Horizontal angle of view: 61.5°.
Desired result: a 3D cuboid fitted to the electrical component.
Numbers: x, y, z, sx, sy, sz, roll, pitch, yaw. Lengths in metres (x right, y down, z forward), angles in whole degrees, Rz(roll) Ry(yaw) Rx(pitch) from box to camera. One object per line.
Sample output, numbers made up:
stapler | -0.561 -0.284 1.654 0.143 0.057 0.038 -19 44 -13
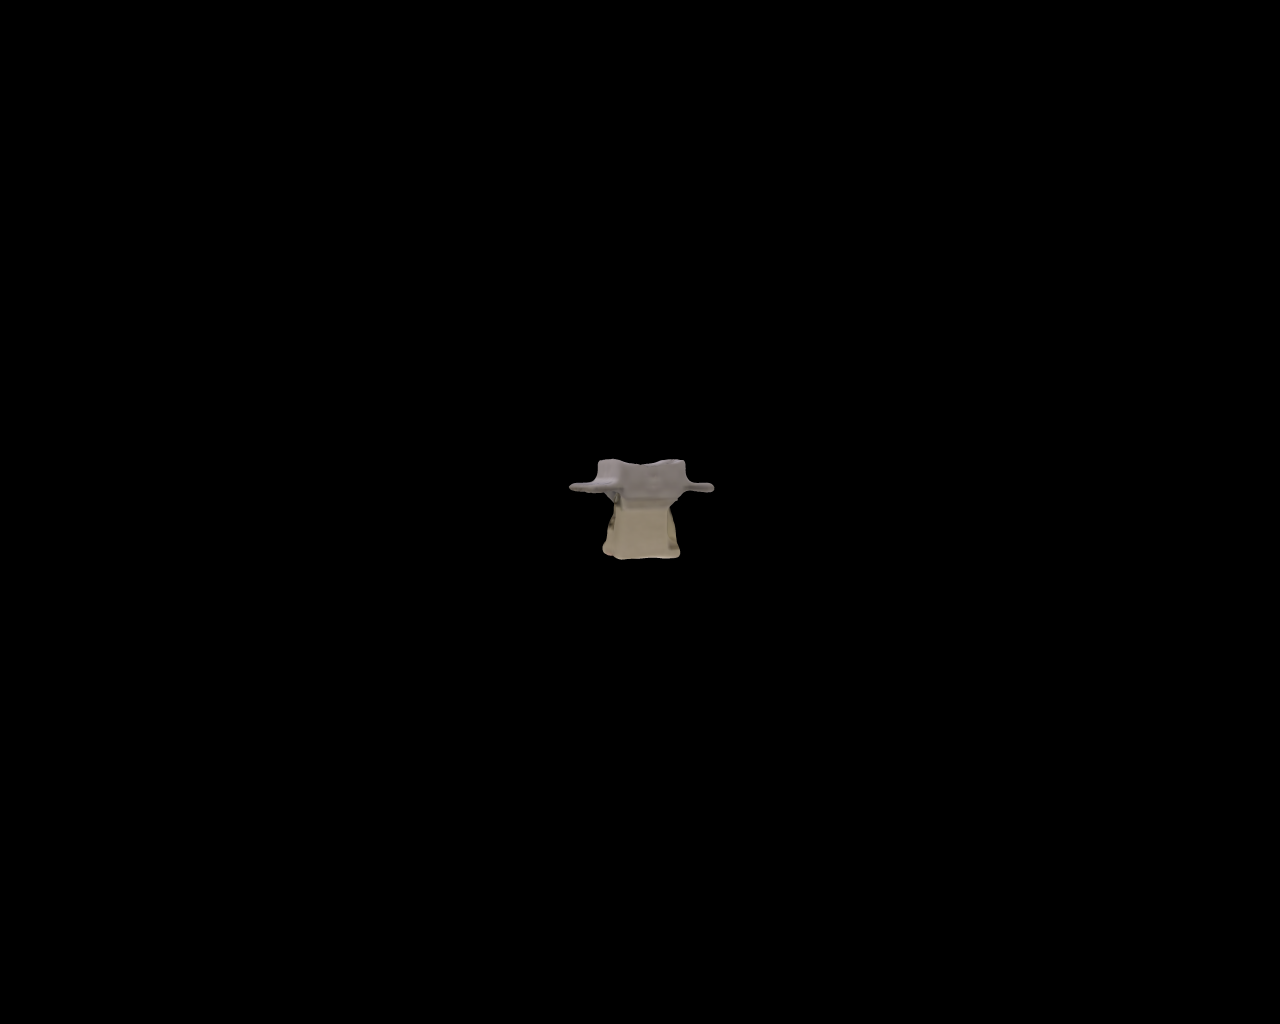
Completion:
electrical component | 0.001 -0.003 0.650 0.081 0.063 0.042 -1 4 -20
